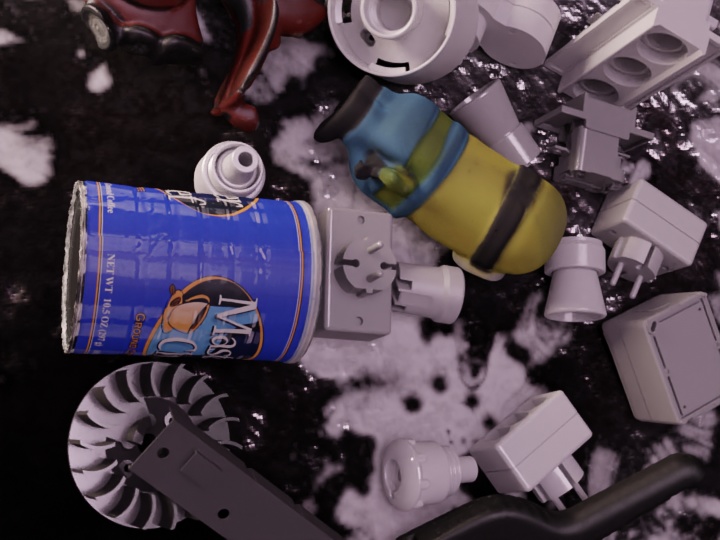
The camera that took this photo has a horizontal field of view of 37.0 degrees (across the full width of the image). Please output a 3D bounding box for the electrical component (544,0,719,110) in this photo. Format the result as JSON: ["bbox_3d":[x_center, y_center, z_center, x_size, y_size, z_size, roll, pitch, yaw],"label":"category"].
[{"bbox_3d":[0.205,-0.170,0.798,0.079,0.121,0.063,26,68,-15],"label":"electrical component"}]

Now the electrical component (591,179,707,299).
[{"bbox_3d":[0.210,-0.016,0.808,0.066,0.047,0.076,32,70,-12],"label":"electrical component"}]

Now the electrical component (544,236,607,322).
[{"bbox_3d":[0.157,0.007,0.784,0.045,0.045,0.055,7,76,-20],"label":"electrical component"}]

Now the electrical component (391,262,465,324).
[{"bbox_3d":[0.044,0.014,0.743,0.046,0.040,0.040,9,76,-14],"label":"electrical component"}]

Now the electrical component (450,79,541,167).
[{"bbox_3d":[0.102,-0.101,0.789,0.044,0.044,0.065,-40,100,-23],"label":"electrical component"}]

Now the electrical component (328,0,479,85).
[{"bbox_3d":[0.029,-0.178,0.745,0.099,0.064,0.099,3,101,16],"label":"electrical component"}]

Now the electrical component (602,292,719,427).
[{"bbox_3d":[0.228,0.071,0.794,0.062,0.061,0.096,-23,96,-23],"label":"electrical component"}]

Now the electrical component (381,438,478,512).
[{"bbox_3d":[0.049,0.135,0.718,0.062,0.048,0.048,1,79,-28],"label":"electrical component"}]

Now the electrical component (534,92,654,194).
[{"bbox_3d":[0.176,-0.094,0.815,0.081,0.042,0.063,13,78,-18],"label":"electrical component"}]

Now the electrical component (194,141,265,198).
[{"bbox_3d":[-0.082,-0.063,0.698,0.043,0.062,0.043,4,78,-20],"label":"electrical component"}]

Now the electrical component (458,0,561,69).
[{"bbox_3d":[0.076,-0.185,0.789,0.138,0.052,0.073,27,71,-13],"label":"electrical component"}]

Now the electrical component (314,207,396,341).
[{"bbox_3d":[0.000,0.000,0.709,0.047,0.076,0.083,6,77,-20],"label":"electrical component"}]

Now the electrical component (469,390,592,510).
[{"bbox_3d":[0.129,0.135,0.746,0.066,0.047,0.076,-36,90,-22],"label":"electrical component"}]
